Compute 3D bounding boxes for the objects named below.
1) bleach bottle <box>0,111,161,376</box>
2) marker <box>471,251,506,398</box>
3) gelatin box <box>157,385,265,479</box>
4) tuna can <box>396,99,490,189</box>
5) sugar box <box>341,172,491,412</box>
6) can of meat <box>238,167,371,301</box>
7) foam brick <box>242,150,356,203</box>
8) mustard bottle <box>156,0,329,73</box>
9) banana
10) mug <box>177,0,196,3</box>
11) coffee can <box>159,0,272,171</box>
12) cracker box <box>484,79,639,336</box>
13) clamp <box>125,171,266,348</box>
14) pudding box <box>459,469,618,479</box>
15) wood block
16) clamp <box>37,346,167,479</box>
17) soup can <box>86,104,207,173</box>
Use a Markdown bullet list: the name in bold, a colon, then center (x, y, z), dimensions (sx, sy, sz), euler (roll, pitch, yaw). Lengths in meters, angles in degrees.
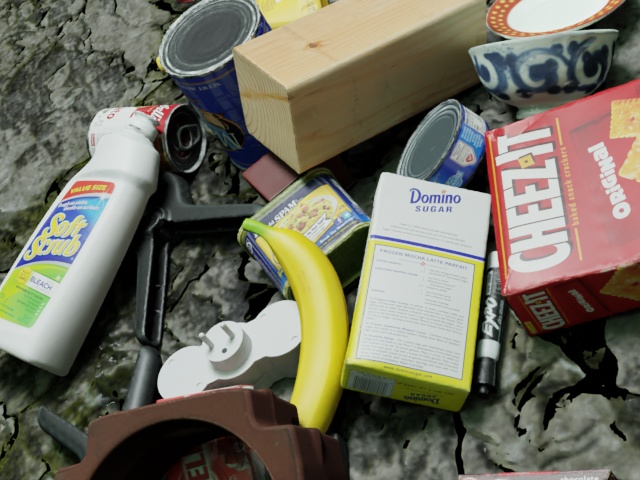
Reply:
- **bleach bottle**: center (-0.222, -0.006, 0.991), dimensions (0.103, 0.068, 0.251), euler (17, 77, 36)
- **marker**: center (0.130, 0.063, 0.806), dimensions (0.020, 0.020, 0.121), euler (-5, 54, 26)
- **gelatin box**: center (-0.083, 0.161, 0.819), dimensions (0.073, 0.030, 0.089), euler (-12, 79, 19)
- **tuna can**: center (0.102, -0.072, 0.889), dimensions (0.086, 0.033, 0.086), euler (-50, 22, 28)
- **sugar box**: center (0.076, 0.036, 0.818), dimensions (0.093, 0.048, 0.176), euler (12, 55, 1)
- **can of meat**: center (-0.006, 0.001, 0.905), dimensions (0.102, 0.057, 0.084), euler (-39, 49, -2)
- **foam brick**: center (-0.019, -0.057, 0.961), dimensions (0.078, 0.051, 0.053), euler (-40, 47, -3)
- **mustard bottle**: center (-0.085, -0.222, 1.120), dimensions (0.192, 0.058, 0.096), euler (-22, 53, 13)
- **banana**: center (-0.011, 0.071, 0.820), dimensions (0.069, 0.037, 0.198), euler (-12, 67, 2)
- **mug**: center (-0.119, -0.306, 1.189), dimensions (0.117, 0.081, 0.093), euler (-23, 48, 12)
- **coffee can**: center (-0.071, -0.144, 0.996), dimensions (0.103, 0.140, 0.103), euler (-15, 50, 18)
- **cracker box**: center (0.235, -0.038, 0.781), dimensions (0.214, 0.072, 0.164), euler (-18, 49, 23)
- **clamp**: center (-0.152, -0.001, 1.002), dimensions (0.164, 0.036, 0.210), euler (-50, 46, -8)
- **pudding box**: center (0.143, 0.173, 0.649), dimensions (0.090, 0.113, 0.039), euler (-7, 56, 25)
- **wood block**: center (0.038, -0.154, 0.934), dimensions (0.205, 0.090, 0.091), euler (-28, 44, -21)
- **clamp**: center (-0.159, 0.167, 0.876), dimensions (0.120, 0.039, 0.172), euler (-41, 51, 3)
- **soup can**: center (-0.174, -0.100, 1.069), dimensions (0.102, 0.068, 0.068), euler (2, 57, 29)
